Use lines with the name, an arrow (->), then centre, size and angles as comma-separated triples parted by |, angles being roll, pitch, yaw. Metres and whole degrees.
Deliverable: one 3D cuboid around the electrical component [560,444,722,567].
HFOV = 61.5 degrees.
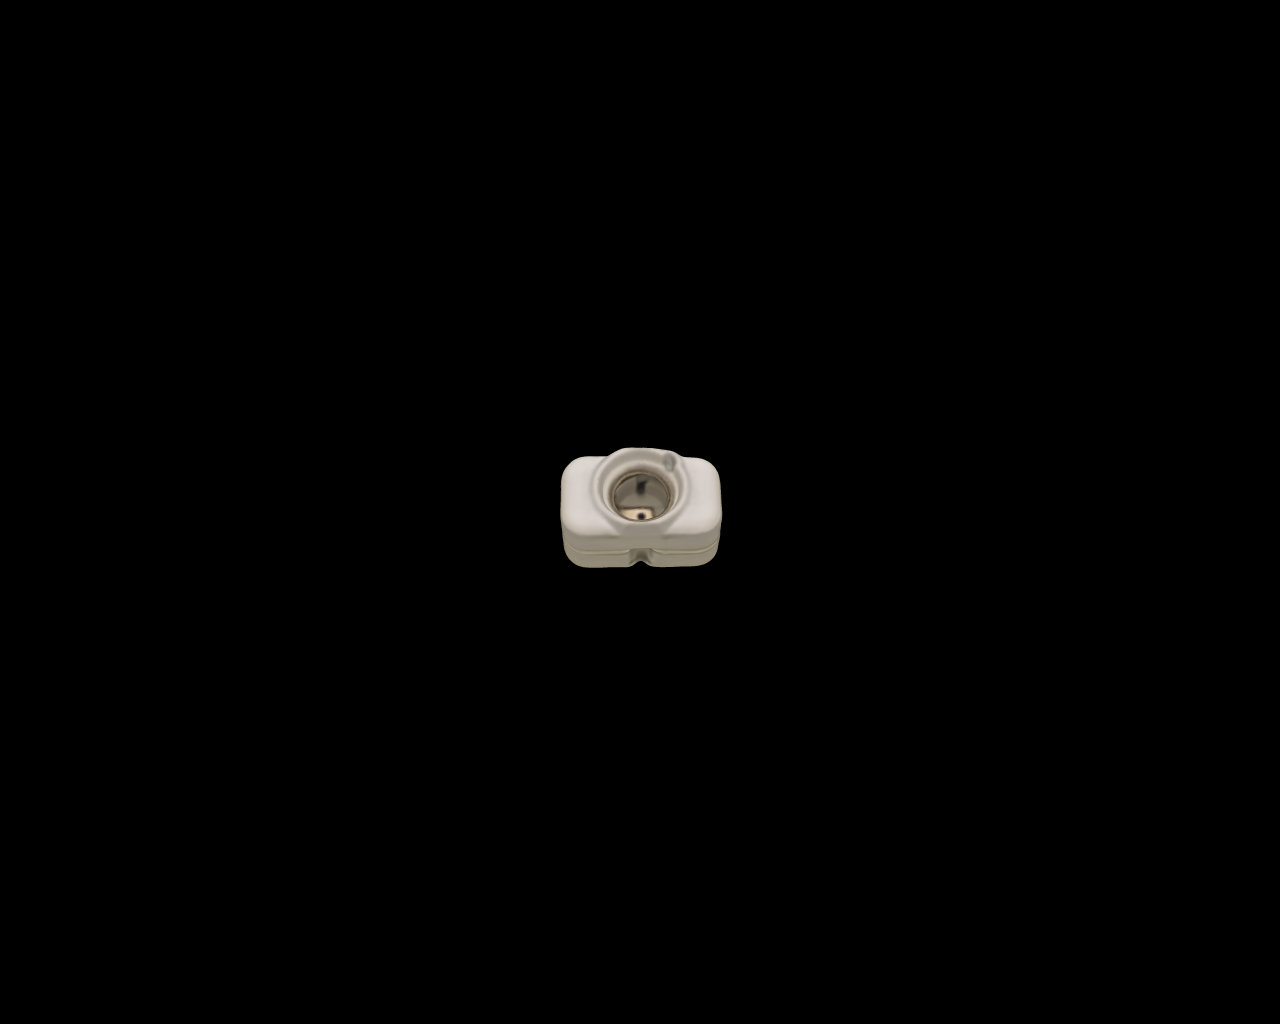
electrical component -> 0.001, -0.003, 0.650 | 0.095, 0.054, 0.059 | 0, -28, 0
